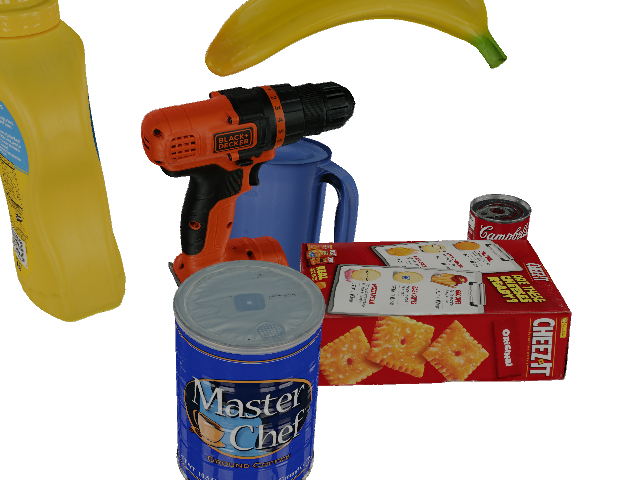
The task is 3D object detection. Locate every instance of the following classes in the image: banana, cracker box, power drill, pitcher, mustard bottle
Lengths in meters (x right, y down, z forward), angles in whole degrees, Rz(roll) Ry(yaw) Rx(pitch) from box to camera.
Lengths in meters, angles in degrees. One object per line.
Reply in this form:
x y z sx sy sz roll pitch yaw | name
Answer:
0.024 -0.137 0.643 0.197 0.069 0.037 -6 -15 -19 | banana
0.089 0.060 0.920 0.213 0.072 0.164 -1 21 -1 | cracker box
-0.060 -0.044 0.911 0.184 0.188 0.057 -12 37 -21 | power drill
-0.052 0.010 1.173 0.144 0.243 0.149 -3 21 -18 | pitcher
-0.151 -0.057 0.580 0.058 0.192 0.096 -17 33 -21 | mustard bottle

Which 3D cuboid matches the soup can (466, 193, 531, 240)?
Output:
0.199 0.007 1.210 0.068 0.102 0.068 1 28 -1 | soup can

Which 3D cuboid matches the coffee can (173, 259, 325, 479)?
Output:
-0.052 0.099 0.755 0.103 0.140 0.103 3 32 -2 | coffee can
